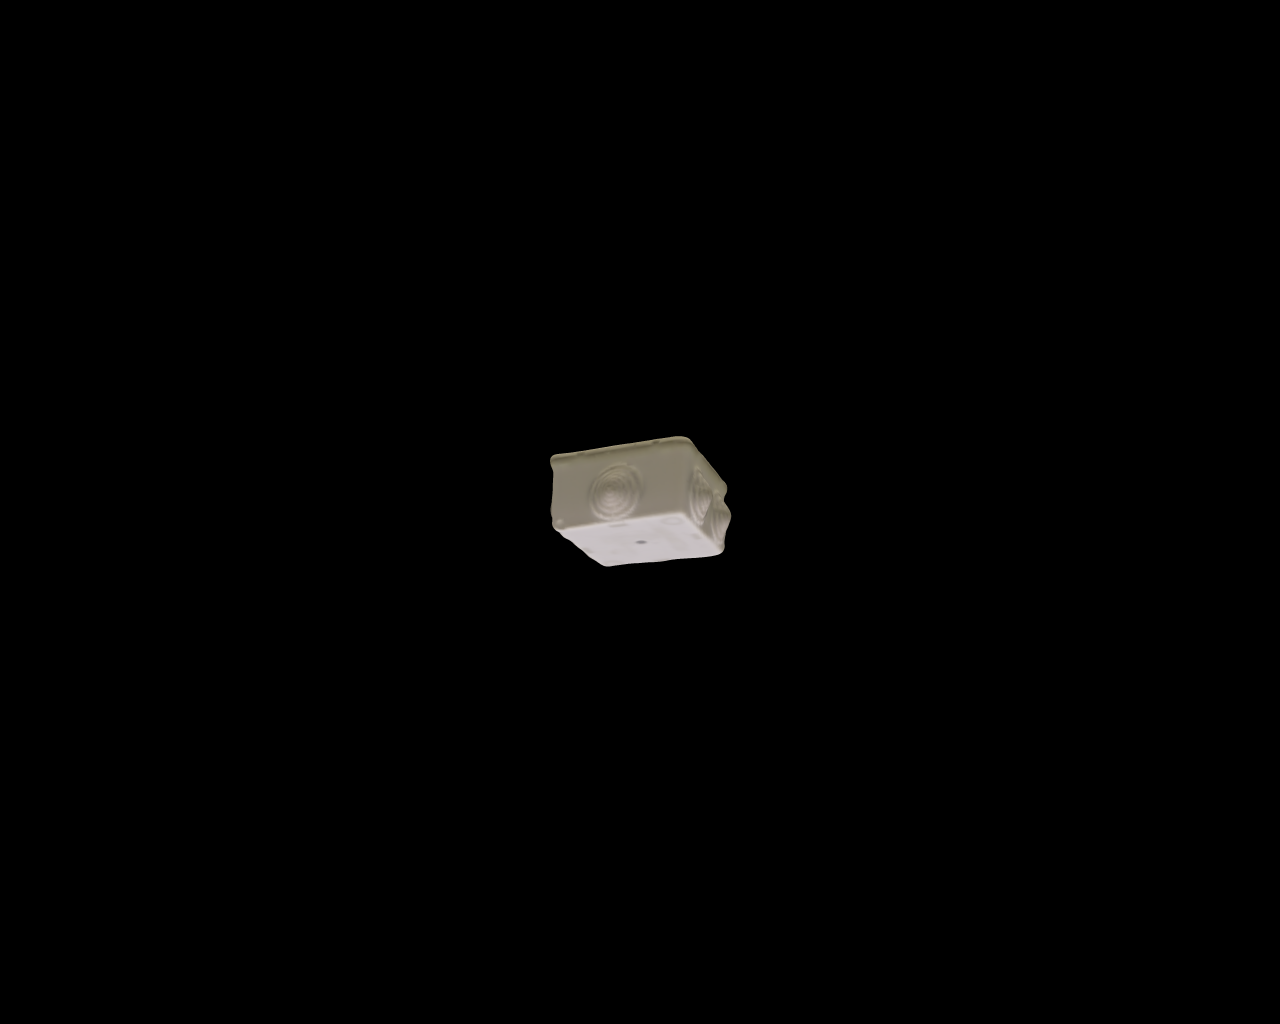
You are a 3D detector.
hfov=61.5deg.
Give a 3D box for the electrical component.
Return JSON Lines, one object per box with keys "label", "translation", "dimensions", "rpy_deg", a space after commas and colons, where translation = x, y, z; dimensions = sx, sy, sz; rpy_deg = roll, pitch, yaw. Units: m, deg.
{"label": "electrical component", "translation": [0.001, -0.003, 0.650], "dimensions": [0.100, 0.048, 0.099], "rpy_deg": [-7, -21, 18]}
